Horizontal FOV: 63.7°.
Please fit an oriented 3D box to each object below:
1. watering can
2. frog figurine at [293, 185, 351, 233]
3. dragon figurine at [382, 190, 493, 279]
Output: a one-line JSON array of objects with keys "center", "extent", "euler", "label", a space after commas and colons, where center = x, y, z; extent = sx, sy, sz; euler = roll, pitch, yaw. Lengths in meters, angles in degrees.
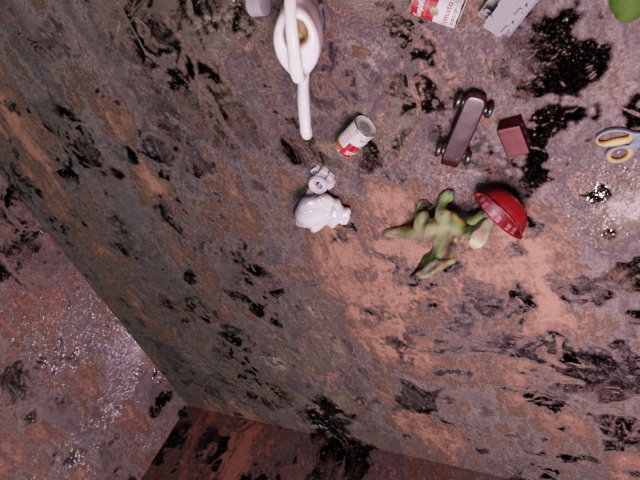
[{"center": [-0.043, -0.420, 1.162], "extent": [0.104, 0.230, 0.339], "euler": [0, 133, 7], "label": "watering can"}, {"center": [0.005, -0.078, 1.545], "extent": [0.160, 0.124, 0.135], "euler": [33, 120, 15], "label": "frog figurine"}, {"center": [0.287, 0.003, 1.354], "extent": [0.121, 0.248, 0.405], "euler": [46, 138, -17], "label": "dragon figurine"}]
